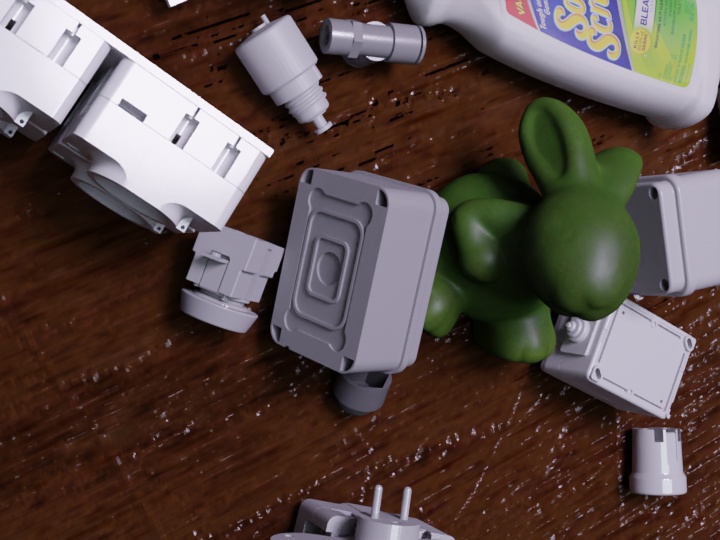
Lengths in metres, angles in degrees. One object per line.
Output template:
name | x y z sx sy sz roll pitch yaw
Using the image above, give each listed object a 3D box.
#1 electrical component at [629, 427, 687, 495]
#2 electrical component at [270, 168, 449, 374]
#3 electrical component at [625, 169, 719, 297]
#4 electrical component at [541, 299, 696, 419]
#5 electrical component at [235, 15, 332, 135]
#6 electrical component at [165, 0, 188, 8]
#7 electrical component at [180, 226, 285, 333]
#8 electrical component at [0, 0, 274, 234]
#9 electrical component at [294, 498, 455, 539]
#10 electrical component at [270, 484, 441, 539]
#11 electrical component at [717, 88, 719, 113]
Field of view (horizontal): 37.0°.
electrical component | 0.216 0.138 0.781 0.040 0.040 0.046 2 84 -24
electrical component | 0.000 0.000 0.647 0.057 0.078 0.113 2 103 -47
electrical component | 0.191 -0.024 0.725 0.057 0.113 0.078 -11 95 -26
electrical component | 0.171 0.055 0.743 0.096 0.061 0.061 27 79 -28
electrical component | -0.043 -0.119 0.659 0.040 0.040 0.078 -39 106 -18
electrical component | -0.105 -0.199 0.618 0.042 0.064 0.081 -30 103 -21
electrical component | -0.078 0.005 0.640 0.048 0.066 0.055 21 91 19
electrical component | -0.153 -0.088 0.576 0.186 0.105 0.060 35 78 -21
electrical component | 0.005 0.179 0.679 0.089 0.056 0.050 16 85 -23
electrical component | 0.014 0.161 0.621 0.138 0.052 0.073 9 88 -23
electrical component | 0.290 -0.127 0.803 0.043 0.043 0.081 3 73 -24
